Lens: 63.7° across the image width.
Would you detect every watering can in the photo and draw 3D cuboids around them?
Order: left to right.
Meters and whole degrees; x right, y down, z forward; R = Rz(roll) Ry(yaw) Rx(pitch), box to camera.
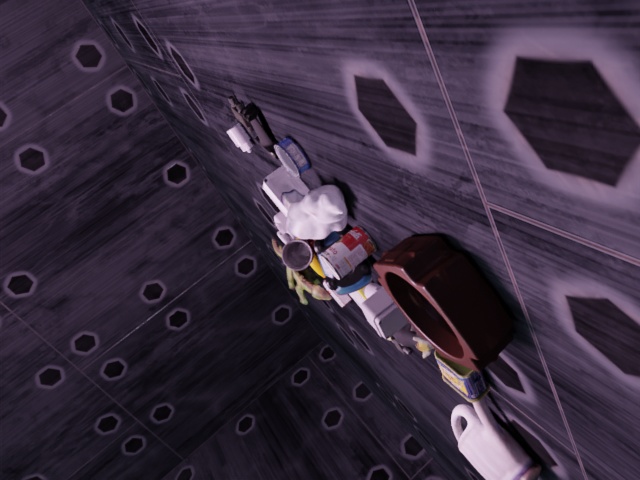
[{"bbox_3d":[0.383,0.449,1.139,0.228,0.105,0.339,43,157,34],"label":"watering can"}]

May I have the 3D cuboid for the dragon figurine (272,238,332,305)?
[{"bbox_3d":[-0.092,0.088,1.900,0.416,0.123,0.237,47,166,27],"label":"dragon figurine"}]

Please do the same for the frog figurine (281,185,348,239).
[{"bbox_3d":[0.003,-0.052,1.040,0.136,0.123,0.160,19,179,-35],"label":"frog figurine"}]
